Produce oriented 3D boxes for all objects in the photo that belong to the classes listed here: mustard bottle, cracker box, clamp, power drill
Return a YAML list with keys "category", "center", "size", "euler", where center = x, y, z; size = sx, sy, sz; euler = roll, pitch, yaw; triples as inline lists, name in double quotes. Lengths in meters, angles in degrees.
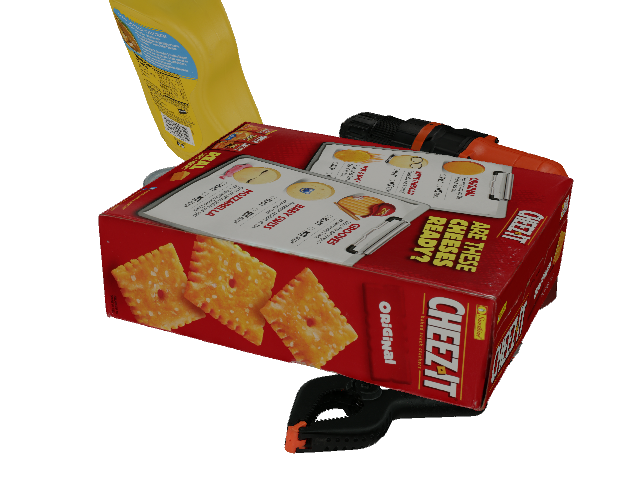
- category: "mustard bottle"
  center: [-0.096, -0.135, 0.726]
  size: [0.096, 0.191, 0.058]
  euler: [32, 63, 33]
- category: "cracker box"
  center: [0.013, 0.004, 0.588]
  size: [0.214, 0.072, 0.164]
  euler: [12, 28, 22]
- category: "clamp"
  center: [0.051, 0.156, 1.027]
  size: [0.165, 0.036, 0.209]
  euler: [24, 32, 29]
- category: "power drill"
  center: [0.090, 0.002, 0.812]
  size: [0.185, 0.188, 0.057]
  euler: [21, 36, 33]

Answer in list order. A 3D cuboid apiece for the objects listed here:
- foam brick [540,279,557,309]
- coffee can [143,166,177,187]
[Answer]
- category: "foam brick"
  center: [0.186, 0.017, 0.967]
  size: [0.053, 0.078, 0.051]
  euler: [9, 16, 26]
- category: "coffee can"
  center: [-0.143, 0.002, 1.164]
  size: [0.103, 0.140, 0.103]
  euler: [5, 26, -3]
